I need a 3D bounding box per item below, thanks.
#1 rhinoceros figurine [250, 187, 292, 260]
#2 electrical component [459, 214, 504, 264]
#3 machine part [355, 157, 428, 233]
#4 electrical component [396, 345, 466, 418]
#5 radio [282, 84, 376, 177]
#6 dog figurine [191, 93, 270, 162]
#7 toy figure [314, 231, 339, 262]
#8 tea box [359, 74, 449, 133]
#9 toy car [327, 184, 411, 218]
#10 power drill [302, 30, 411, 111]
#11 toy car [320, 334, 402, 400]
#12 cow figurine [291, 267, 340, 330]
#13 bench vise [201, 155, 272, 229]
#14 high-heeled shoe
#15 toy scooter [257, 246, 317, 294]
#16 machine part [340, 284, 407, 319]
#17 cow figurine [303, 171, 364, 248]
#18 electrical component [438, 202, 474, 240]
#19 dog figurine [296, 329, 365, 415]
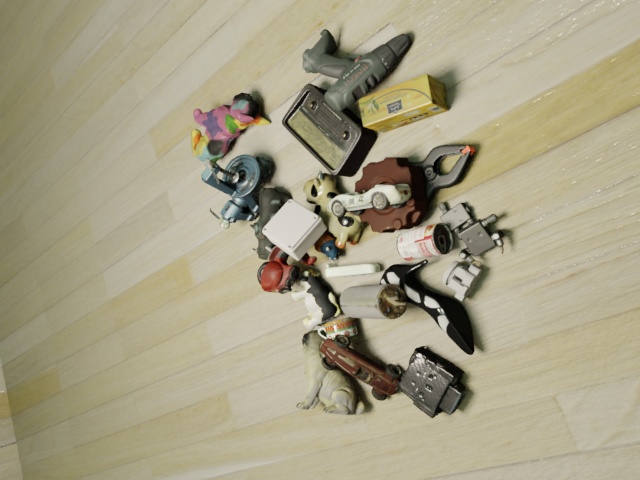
[{"bbox_3d":[-0.128,-0.042,1.397,0.073,0.112,0.190,-2,81,34],"label":"rhinoceros figurine"},{"bbox_3d":[0.328,0.002,1.098,0.102,0.045,0.078,-28,100,28],"label":"electrical component"},{"bbox_3d":[0.154,-0.099,1.195,0.180,0.056,0.179,4,96,44],"label":"machine part"},{"bbox_3d":[0.245,0.311,1.161,0.134,0.058,0.114,31,110,32],"label":"electrical component"},{"bbox_3d":[0.021,-0.269,1.310,0.230,0.073,0.131,47,115,26],"label":"radio"},{"bbox_3d":[-0.247,-0.305,1.487,0.219,0.108,0.191,6,93,33],"label":"dog figurine"},{"bbox_3d":[-0.004,-0.004,1.336,0.155,0.064,0.057,37,98,31],"label":"toy figure"},{"bbox_3d":[0.183,-0.296,1.180,0.170,0.098,0.068,-11,84,33],"label":"tea box"},{"bbox_3d":[0.102,-0.085,1.156,0.202,0.073,0.056,-7,91,45],"label":"toy car"},{"bbox_3d":[0.072,-0.418,1.259,0.207,0.086,0.232,40,87,29],"label":"power drill"},{"bbox_3d":[0.092,0.294,1.233,0.202,0.053,0.089,30,119,2],"label":"toy car"},{"bbox_3d":[-0.015,0.130,1.340,0.098,0.068,0.167,-35,70,31],"label":"cow figurine"},{"bbox_3d":[-0.234,-0.141,1.407,0.223,0.240,0.129,-46,60,9],"label":"bench vise"},{"bbox_3d":[0.224,0.155,1.168,0.145,0.086,0.249,-39,67,38],"label":"high-heeled shoe"},{"bbox_3d":[-0.074,0.060,1.316,0.135,0.075,0.183,29,97,37],"label":"toy scooter"},{"bbox_3d":[0.116,0.138,1.201,0.243,0.079,0.079,-16,80,63],"label":"machine part"},{"bbox_3d":[0.029,-0.084,1.300,0.195,0.085,0.127,43,119,31],"label":"cow figurine"},{"bbox_3d":[0.293,-0.049,1.146,0.063,0.021,0.094,-40,68,29],"label":"electrical component"},{"bbox_3d":[0.032,0.318,1.301,0.172,0.121,0.190,8,76,3],"label":"dog figurine"}]
